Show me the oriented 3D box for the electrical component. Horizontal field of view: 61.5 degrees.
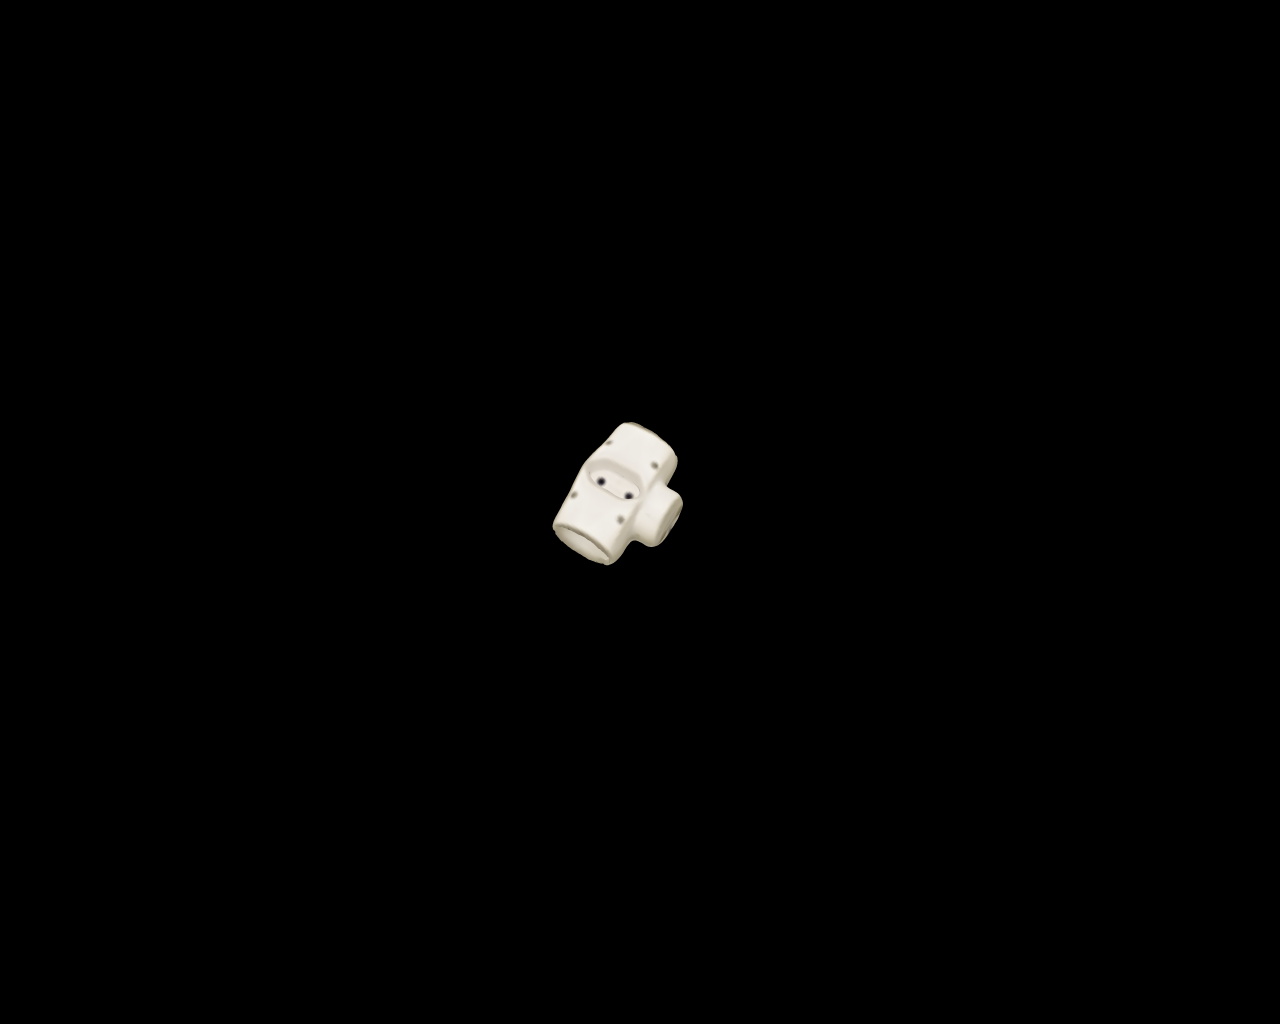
[{"bbox_3d":[0.001,-0.003,0.650,0.079,0.077,0.043,30,-19,12],"label":"electrical component"}]
